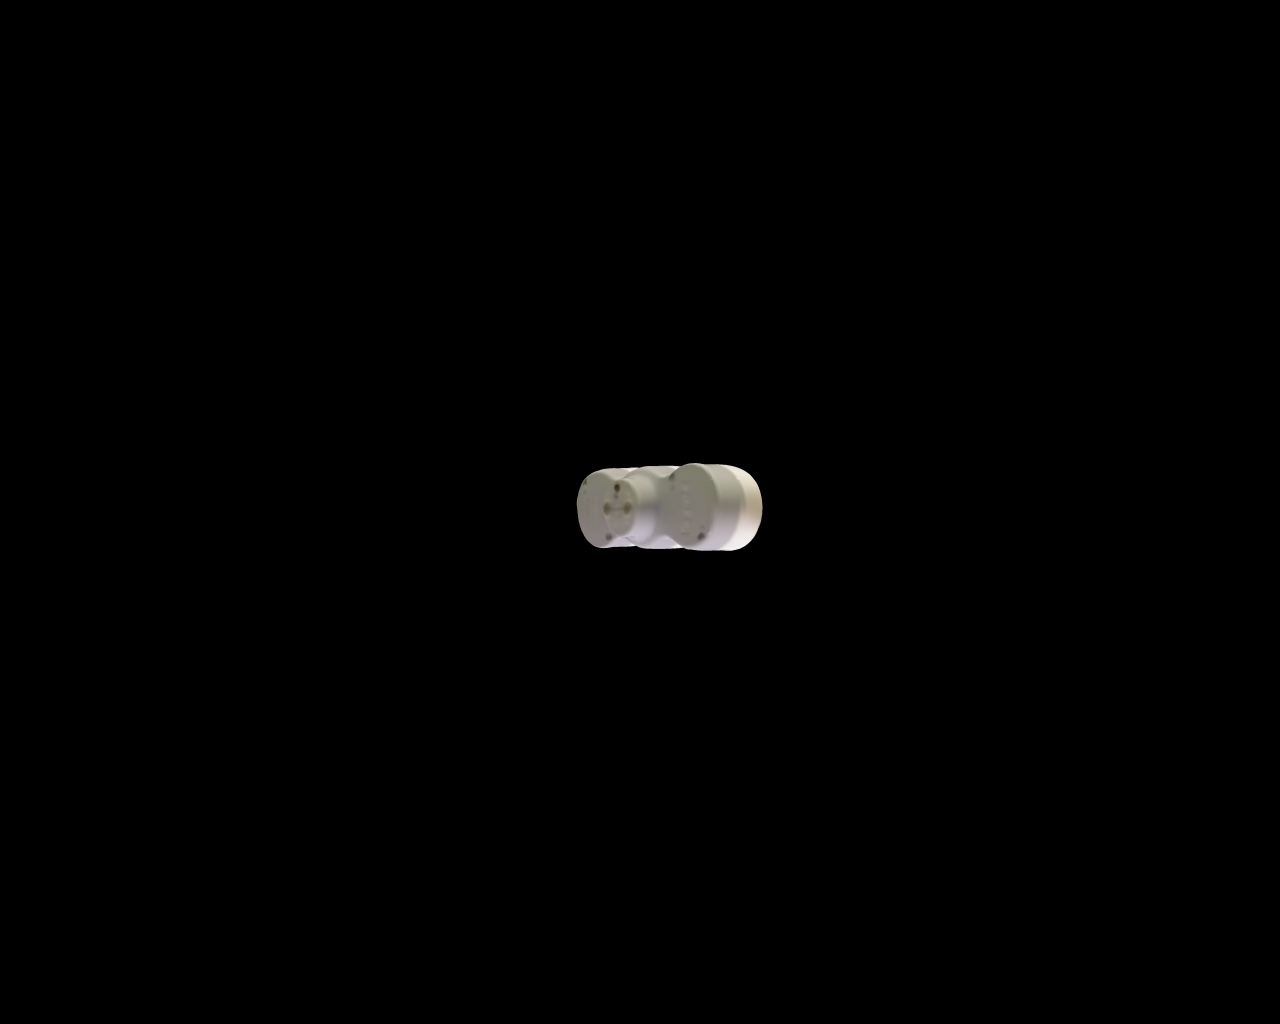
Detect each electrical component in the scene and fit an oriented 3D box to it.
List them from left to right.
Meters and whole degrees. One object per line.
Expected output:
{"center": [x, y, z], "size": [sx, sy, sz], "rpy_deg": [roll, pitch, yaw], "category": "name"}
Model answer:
{"center": [0.001, -0.003, 0.650], "size": [0.074, 0.052, 0.138], "rpy_deg": [0, 0, -39], "category": "electrical component"}
